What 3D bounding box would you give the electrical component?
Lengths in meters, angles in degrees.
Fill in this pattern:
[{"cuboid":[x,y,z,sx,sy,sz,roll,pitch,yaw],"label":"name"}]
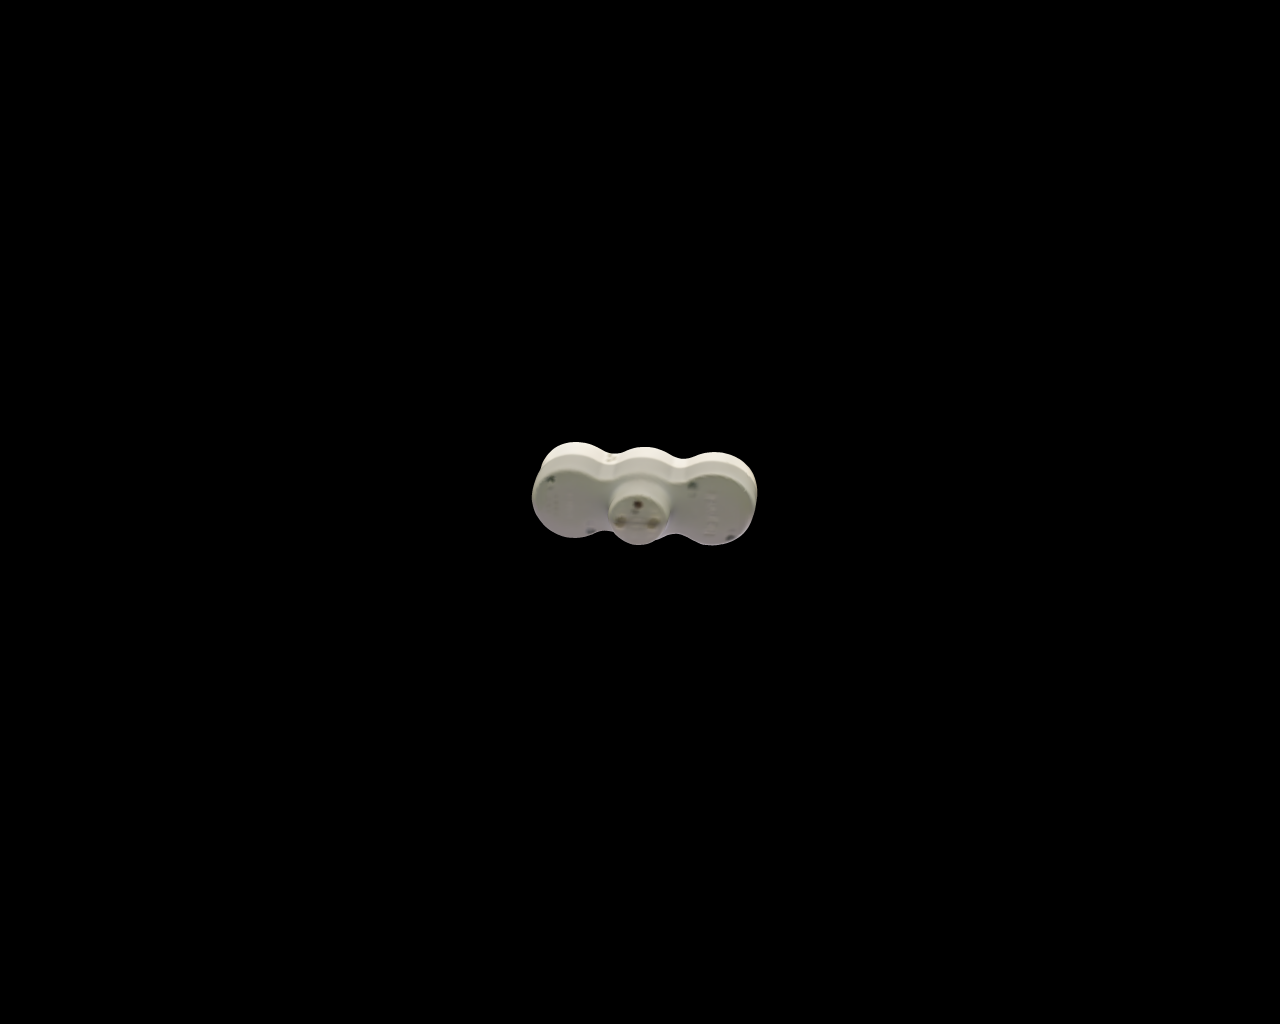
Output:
[{"cuboid":[0.001,-0.003,0.650,0.138,0.052,0.074,4,28,7],"label":"electrical component"}]
